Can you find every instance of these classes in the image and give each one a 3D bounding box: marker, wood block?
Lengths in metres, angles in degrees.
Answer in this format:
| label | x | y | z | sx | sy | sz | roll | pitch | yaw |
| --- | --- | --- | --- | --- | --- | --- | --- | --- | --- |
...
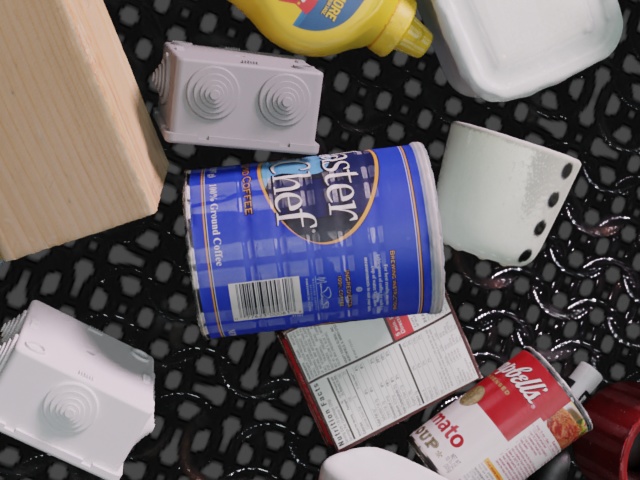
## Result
| label | x | y | z | sx | sy | sz | roll | pitch | yaw |
| --- | --- | --- | --- | --- | --- | --- | --- | --- | --- |
| marker | 0.150 | 0.135 | 0.737 | 0.020 | 0.020 | 0.121 | 44 | 83 | -13 |
| wood block | -0.163 | -0.106 | 0.571 | 0.091 | 0.090 | 0.206 | -18 | 113 | 5 |

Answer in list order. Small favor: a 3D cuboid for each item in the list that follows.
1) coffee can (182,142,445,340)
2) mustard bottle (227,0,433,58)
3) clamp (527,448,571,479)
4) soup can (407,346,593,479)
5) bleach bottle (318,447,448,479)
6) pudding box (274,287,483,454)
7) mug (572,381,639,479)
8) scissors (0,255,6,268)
| label | x | y | z | sx | sy | sz | roll | pitch | yaw |
| --- | --- | --- | --- | --- | --- | --- | --- | --- | --- |
| coffee can | -0.004 | 0.001 | 0.631 | 0.140 | 0.103 | 0.103 | -7 | 96 | -1 |
| mustard bottle | -0.013 | -0.168 | 0.653 | 0.191 | 0.058 | 0.096 | 30 | 81 | -15 |
| clamp | 0.141 | 0.264 | 0.736 | 0.210 | 0.036 | 0.164 | -47 | 109 | -3 |
| soup can | 0.116 | 0.127 | 0.698 | 0.102 | 0.068 | 0.068 | -36 | 102 | -3 |
| bleach bottle | 0.026 | 0.263 | 0.665 | 0.067 | 0.103 | 0.251 | -3 | 108 | -47 |
| pudding box | 0.038 | 0.073 | 0.695 | 0.113 | 0.039 | 0.090 | -25 | 100 | -9 |
| mug | 0.233 | 0.151 | 0.727 | 0.093 | 0.081 | 0.117 | -46 | 103 | -7 |
| scissors | -0.235 | -0.072 | 0.625 | 0.096 | 0.016 | 0.202 | -14 | 97 | -13 |
